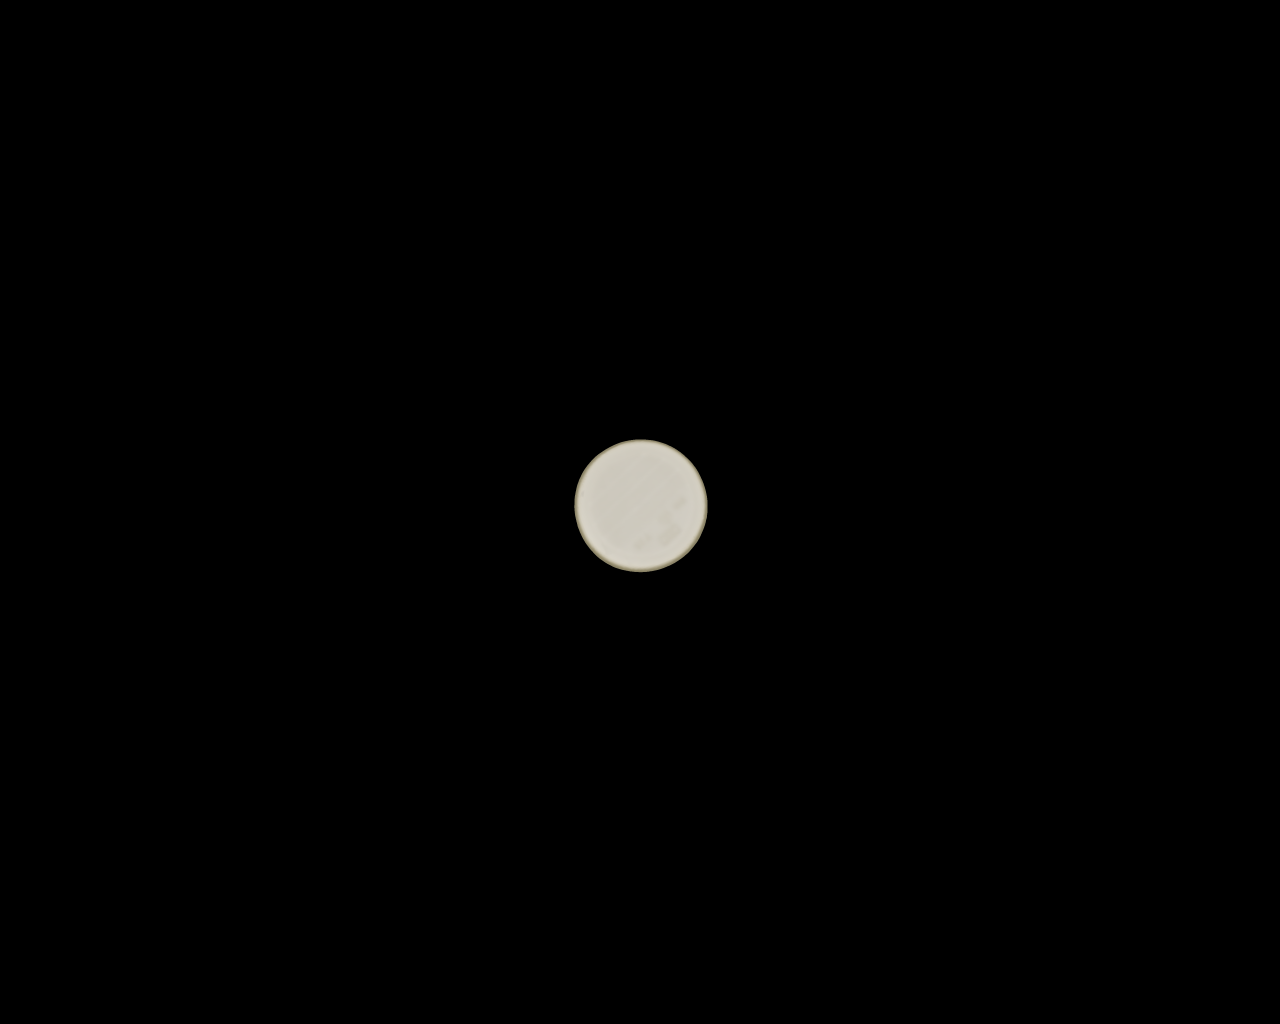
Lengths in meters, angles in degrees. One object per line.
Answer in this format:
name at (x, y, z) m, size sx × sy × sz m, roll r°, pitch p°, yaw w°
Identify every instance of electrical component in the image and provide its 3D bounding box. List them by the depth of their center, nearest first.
electrical component at (0.001, -0.003, 0.650) m, size 0.080 × 0.080 × 0.051 m, roll 0°, pitch -4°, yaw 0°
